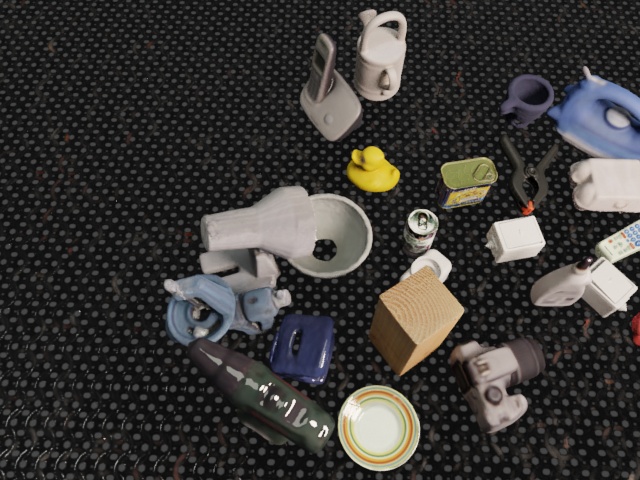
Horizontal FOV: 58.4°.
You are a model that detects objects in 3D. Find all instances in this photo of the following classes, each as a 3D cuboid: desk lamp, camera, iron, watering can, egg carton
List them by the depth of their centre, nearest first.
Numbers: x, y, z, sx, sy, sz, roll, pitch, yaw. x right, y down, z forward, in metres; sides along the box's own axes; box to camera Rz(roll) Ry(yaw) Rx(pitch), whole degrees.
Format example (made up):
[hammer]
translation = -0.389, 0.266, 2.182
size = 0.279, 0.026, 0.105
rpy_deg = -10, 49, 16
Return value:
[camera]
translation = 0.299, 0.219, 0.924
size = 0.137, 0.101, 0.143
rpy_deg = -18, 66, -9
[desk lamp]
translation = -0.110, 0.008, 0.956
size = 0.203, 0.213, 0.118
rpy_deg = -16, 65, -8
[egg carton]
translation = 0.556, -0.102, 1.098
size = 0.150, 0.069, 0.107
rpy_deg = 1, 64, 0
[iron]
translation = 0.590, -0.236, 1.123
size = 0.258, 0.141, 0.119
rpy_deg = 35, 69, 15
[watering can]
translation = 0.118, -0.388, 1.160
size = 0.101, 0.194, 0.172
rpy_deg = -36, 70, -16

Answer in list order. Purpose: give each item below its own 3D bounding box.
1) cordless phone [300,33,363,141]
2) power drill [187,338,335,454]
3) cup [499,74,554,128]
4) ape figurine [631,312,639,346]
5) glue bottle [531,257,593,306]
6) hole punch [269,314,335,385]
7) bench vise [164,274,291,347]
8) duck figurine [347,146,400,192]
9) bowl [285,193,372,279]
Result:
[cordless phone]
translation = 0.024, -0.297, 1.120
size = 0.094, 0.185, 0.147
rpy_deg = -31, 68, -14
[power drill]
translation = -0.086, 0.238, 0.849
size = 0.229, 0.208, 0.076
rpy_deg = 28, 67, 12
[cup]
translation = 0.404, -0.267, 1.161
size = 0.118, 0.095, 0.091
rpy_deg = -29, 68, -13
[ape figurine]
translation = 0.580, 0.140, 0.971
size = 0.077, 0.092, 0.076
rpy_deg = 24, 67, 11
[glue bottle]
translation = 0.416, 0.067, 0.958
size = 0.078, 0.173, 0.037
rpy_deg = 1, 64, 0
[hole punch]
translation = -0.030, 0.179, 0.943
size = 0.101, 0.091, 0.109
rpy_deg = 11, 65, 5
[bench vise]
translation = -0.159, 0.090, 0.913
size = 0.207, 0.220, 0.121
rpy_deg = -26, 67, -12
[duck figurine]
translation = 0.104, -0.144, 1.103
size = 0.104, 0.086, 0.077
rpy_deg = 18, 66, 8
[bowl]
translation = 0.010, 0.004, 1.037
size = 0.167, 0.075, 0.167
rpy_deg = 0, 64, -1
